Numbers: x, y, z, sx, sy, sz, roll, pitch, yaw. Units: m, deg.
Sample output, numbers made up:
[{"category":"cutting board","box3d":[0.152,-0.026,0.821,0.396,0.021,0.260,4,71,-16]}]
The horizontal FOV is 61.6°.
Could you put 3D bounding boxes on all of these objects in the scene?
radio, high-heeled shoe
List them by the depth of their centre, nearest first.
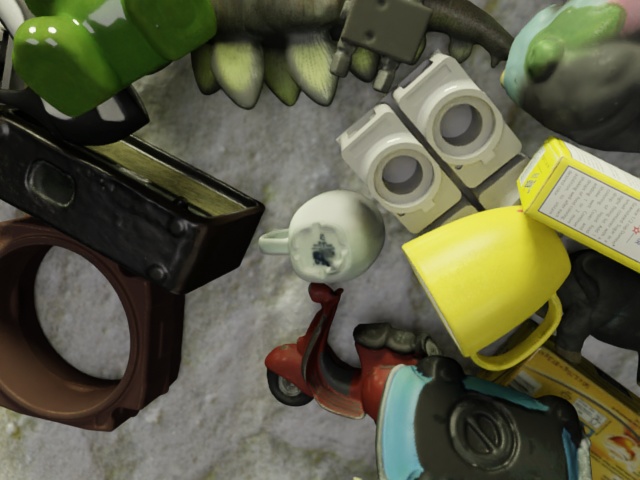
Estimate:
[{"category":"high-heeled shoe","box3d":[-0.201,-0.200,0.416,0.145,0.086,0.248,4,96,-1]},{"category":"radio","box3d":[-0.178,-0.044,0.485,0.230,0.131,0.073,27,106,7]}]

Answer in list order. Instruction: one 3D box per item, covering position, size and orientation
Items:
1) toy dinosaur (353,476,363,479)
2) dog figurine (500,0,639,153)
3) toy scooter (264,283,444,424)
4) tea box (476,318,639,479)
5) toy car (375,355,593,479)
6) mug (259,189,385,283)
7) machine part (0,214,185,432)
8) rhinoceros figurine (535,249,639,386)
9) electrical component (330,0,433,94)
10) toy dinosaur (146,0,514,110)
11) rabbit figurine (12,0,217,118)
[{"category":"toy dinosaur","box3d":[0.197,0.291,0.435,0.405,0.131,0.192,2,107,24]},{"category":"dog figurine","box3d":[0.238,-0.170,0.335,0.191,0.109,0.219,1,130,-21]},{"category":"toy scooter","box3d":[0.036,0.104,0.485,0.184,0.075,0.135,10,116,15]},{"category":"tea box","box3d":[0.223,0.161,0.463,0.170,0.068,0.098,38,108,2]},{"category":"toy car","box3d":[0.112,0.160,0.403,0.162,0.109,0.102,13,146,-4]},{"category":"mug","box3d":[-0.001,-0.001,0.466,0.110,0.107,0.080,2,99,10]},{"category":"machine part","box3d":[-0.247,0.079,0.546,0.202,0.087,0.200,9,102,12]},{"category":"rhinoceros figurine","box3d":[0.264,0.054,0.422,0.190,0.073,0.112,15,117,-9]},{"category":"electrical component","box3d":[0.046,-0.161,0.401,0.063,0.021,0.094,20,112,-6]},{"category":"toy dinosaur","box3d":[-0.041,-0.212,0.447,0.472,0.105,0.198,10,109,8]},{"category":"rabbit figurine","box3d":[-0.144,-0.192,0.338,0.121,0.159,0.170,-22,120,16]}]
